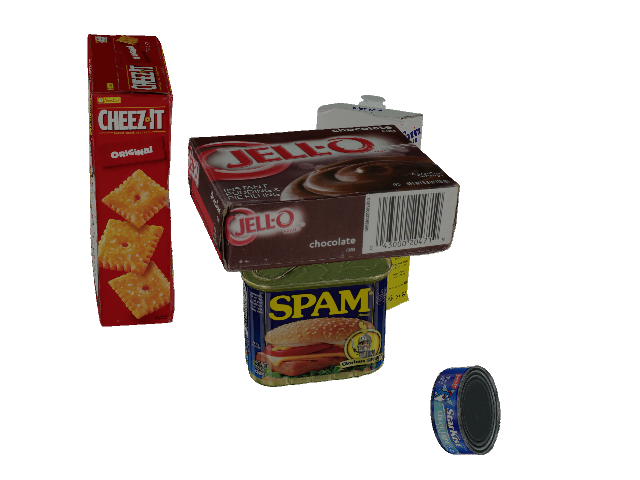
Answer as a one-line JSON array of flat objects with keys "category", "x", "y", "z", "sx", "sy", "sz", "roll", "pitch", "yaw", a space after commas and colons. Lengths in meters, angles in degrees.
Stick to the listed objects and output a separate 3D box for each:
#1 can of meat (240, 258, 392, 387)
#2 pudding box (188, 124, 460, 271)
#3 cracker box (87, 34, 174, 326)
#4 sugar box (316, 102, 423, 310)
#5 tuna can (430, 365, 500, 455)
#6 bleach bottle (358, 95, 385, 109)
[{"category": "can of meat", "x": -0.004, "y": 0.049, "z": 0.734, "sx": 0.102, "sy": 0.084, "sz": 0.057, "roll": -5, "pitch": 29, "yaw": -9}, {"category": "pudding box", "x": -0.002, "y": -0.024, "z": 0.516, "sx": 0.113, "sy": 0.039, "sz": 0.090, "roll": -4, "pitch": 26, "yaw": -16}, {"category": "cracker box", "x": -0.168, "y": -0.056, "z": 0.944, "sx": 0.072, "sy": 0.214, "sz": 0.164, "roll": -2, "pitch": 28, "yaw": -13}, {"category": "sugar box", "x": 0.038, "y": -0.032, "z": 0.973, "sx": 0.093, "sy": 0.176, "sz": 0.048, "roll": 12, "pitch": 18, "yaw": 34}, {"category": "tuna can", "x": 0.141, "y": 0.165, "z": 1.038, "sx": 0.034, "sy": 0.086, "sz": 0.085, "roll": -8, "pitch": -5, "yaw": 35}, {"category": "bleach bottle", "x": 0.047, "y": -0.041, "z": 1.241, "sx": 0.068, "sy": 0.251, "sz": 0.103, "roll": -1, "pitch": 21, "yaw": -23}]
